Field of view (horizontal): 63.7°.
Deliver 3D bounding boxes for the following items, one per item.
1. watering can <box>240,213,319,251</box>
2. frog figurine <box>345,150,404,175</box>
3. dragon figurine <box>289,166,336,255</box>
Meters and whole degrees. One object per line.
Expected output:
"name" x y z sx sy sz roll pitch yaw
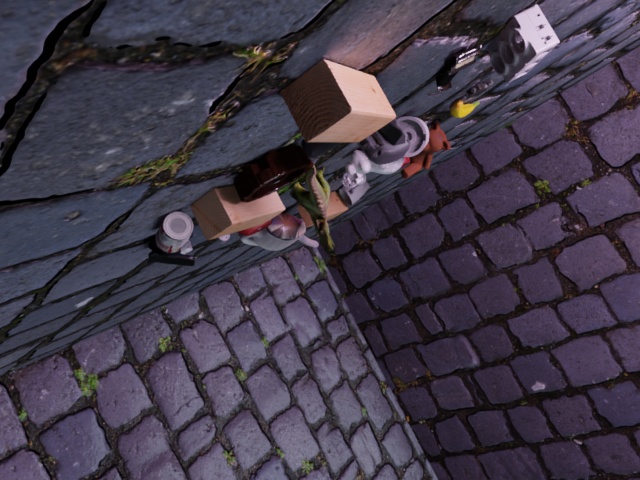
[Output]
"watering can" -0.122 -0.020 1.936 0.348 0.105 0.221 2 160 -28
"frog figurine" 0.159 -0.225 1.486 0.160 0.121 0.138 -39 -163 -9
"dragon figurine" 0.005 -0.076 1.504 0.122 0.243 0.409 -23 178 -2
